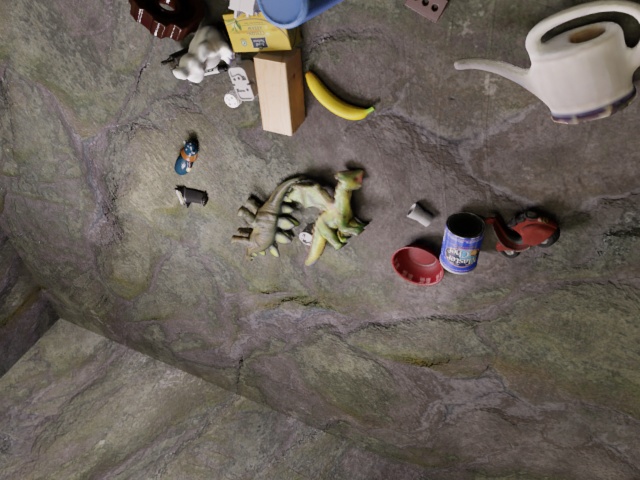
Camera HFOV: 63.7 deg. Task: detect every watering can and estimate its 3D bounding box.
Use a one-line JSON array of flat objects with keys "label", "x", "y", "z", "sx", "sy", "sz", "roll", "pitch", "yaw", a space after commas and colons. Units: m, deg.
[{"label": "watering can", "x": 0.457, "y": -0.325, "z": 0.999, "sx": 0.345, "sy": 0.221, "sz": 0.106, "roll": -10, "pitch": 35, "yaw": 37}]

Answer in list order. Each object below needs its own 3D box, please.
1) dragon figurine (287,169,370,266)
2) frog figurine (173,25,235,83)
[{"label": "dragon figurine", "x": 0.005, "y": -0.078, "z": 1.555, "sx": 0.404, "sy": 0.242, "sz": 0.124, "roll": -36, "pitch": 8, "yaw": 40}, {"label": "frog figurine", "x": -0.307, "y": -0.471, "z": 1.312, "sx": 0.160, "sy": 0.120, "sz": 0.139, "roll": -25, "pitch": 26, "yaw": -15}]
